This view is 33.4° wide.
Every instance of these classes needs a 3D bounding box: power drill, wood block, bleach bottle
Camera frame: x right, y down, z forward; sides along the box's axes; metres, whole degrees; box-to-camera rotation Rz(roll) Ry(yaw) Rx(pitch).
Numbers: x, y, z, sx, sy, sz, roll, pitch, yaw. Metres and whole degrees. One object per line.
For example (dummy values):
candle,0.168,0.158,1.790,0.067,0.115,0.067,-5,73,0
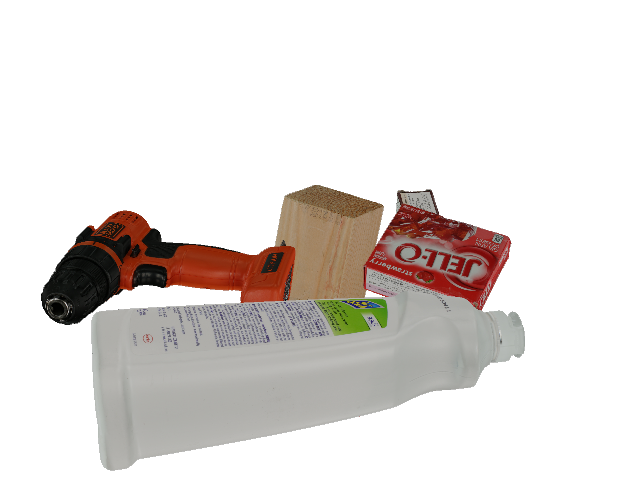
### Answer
power drill,-0.121,0.032,0.892,0.187,0.057,0.184,12,23,4
wood block,-0.003,0.051,1.221,0.090,0.206,0.090,18,19,21
bleach bottle,-0.002,0.070,0.614,0.250,0.068,0.102,-5,22,-11

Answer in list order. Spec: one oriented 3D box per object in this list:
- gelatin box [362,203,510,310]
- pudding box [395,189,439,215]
gelatin box,0.086,0.016,0.784,0.089,0.030,0.073,19,49,18
pudding box,0.093,0.014,1.013,0.039,0.090,0.113,0,28,-5
